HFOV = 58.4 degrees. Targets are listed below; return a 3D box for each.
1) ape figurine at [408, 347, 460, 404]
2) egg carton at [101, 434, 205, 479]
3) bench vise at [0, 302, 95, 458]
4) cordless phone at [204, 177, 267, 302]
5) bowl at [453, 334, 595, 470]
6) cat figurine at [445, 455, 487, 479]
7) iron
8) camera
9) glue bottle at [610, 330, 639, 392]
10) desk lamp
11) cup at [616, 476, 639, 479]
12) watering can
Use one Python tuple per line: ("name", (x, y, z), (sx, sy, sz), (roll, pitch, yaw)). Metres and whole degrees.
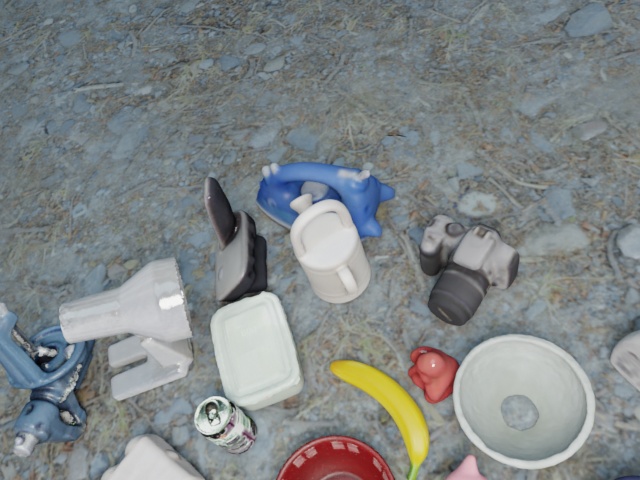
("ape figurine", (0.151, 0.175, 0.768), (0.076, 0.092, 0.078), (-3, 57, 14))
("egg carton", (-0.224, 0.339, 0.780), (0.149, 0.069, 0.107), (26, 68, 29))
("bench vise", (-0.409, 0.194, 0.834), (0.121, 0.220, 0.207), (-22, 54, 1))
("cordless phone", (-0.153, 0.000, 0.912), (0.094, 0.185, 0.147), (-15, 55, 6))
("bowl", (0.254, 0.210, 0.727), (0.167, 0.075, 0.167), (-7, 56, 11))
("cat figurine", (0.157, 0.318, 0.656), (0.067, 0.118, 0.128), (32, 70, 31))
("iron", (-0.014, -0.083, 0.955), (0.257, 0.142, 0.119), (9, 60, 21))
("camera", (0.200, 0.044, 0.836), (0.142, 0.101, 0.137), (25, 67, 28))
("glue bottle", (0.396, 0.130, 0.679), (0.037, 0.173, 0.078), (-33, 55, -7))
("desk lamp", (-0.261, 0.131, 0.839), (0.203, 0.214, 0.117), (-23, 54, 1))
("cup", (0.350, 0.302, 0.627), (0.091, 0.095, 0.118), (22, 66, 27))
("watering can", (0.006, 0.004, 0.859), (0.172, 0.194, 0.101), (33, 71, 31))
